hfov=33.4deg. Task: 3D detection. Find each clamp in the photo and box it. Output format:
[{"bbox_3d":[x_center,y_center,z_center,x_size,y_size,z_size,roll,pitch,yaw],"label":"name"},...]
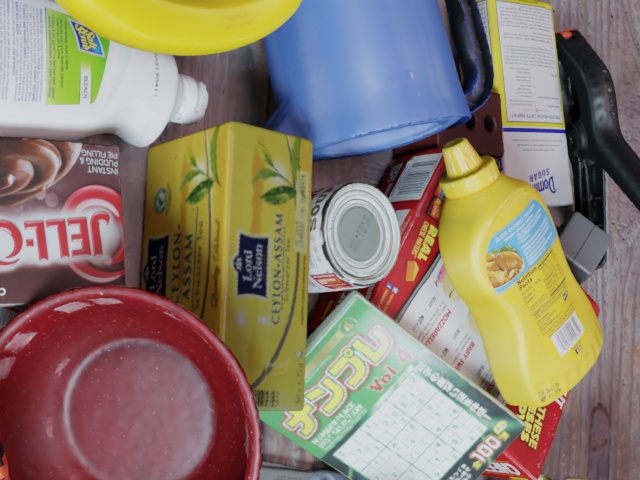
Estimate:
[{"bbox_3d":[0.234,-0.081,0.925,0.036,0.165,0.210,-11,69,-11],"label":"clamp"}]

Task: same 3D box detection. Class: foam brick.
[{"bbox_3d":[0.100,-0.089,0.838,0.078,0.051,0.053,1,84,-40],"label":"foam brick"}]

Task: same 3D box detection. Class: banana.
[{"bbox_3d":[-0.083,-0.140,0.624,0.197,0.037,0.070,-12,129,-41],"label":"banana"}]

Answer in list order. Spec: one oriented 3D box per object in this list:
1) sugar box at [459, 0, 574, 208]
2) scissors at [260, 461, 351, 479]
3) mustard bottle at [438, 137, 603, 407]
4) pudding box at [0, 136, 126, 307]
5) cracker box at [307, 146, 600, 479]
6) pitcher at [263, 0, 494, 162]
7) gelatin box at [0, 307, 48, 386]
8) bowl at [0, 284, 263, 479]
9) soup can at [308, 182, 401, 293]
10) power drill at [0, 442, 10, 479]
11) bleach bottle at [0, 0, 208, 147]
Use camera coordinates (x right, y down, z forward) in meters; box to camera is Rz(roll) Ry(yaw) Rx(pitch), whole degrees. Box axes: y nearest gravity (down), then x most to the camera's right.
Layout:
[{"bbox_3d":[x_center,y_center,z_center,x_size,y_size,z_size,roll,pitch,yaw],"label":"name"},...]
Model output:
[{"bbox_3d":[0.163,-0.113,0.898,0.093,0.048,0.176,-3,89,-42],"label":"sugar box"},{"bbox_3d":[0.007,0.190,0.748,0.201,0.016,0.096,1,84,-39],"label":"scissors"},{"bbox_3d":[0.132,0.016,0.751,0.096,0.058,0.191,-38,110,-33],"label":"mustard bottle"},{"bbox_3d":[-0.162,-0.008,0.579,0.113,0.039,0.090,1,81,-40],"label":"pudding box"},{"bbox_3d":[0.109,0.059,0.814,0.213,0.072,0.164,43,60,-29],"label":"cracker box"},{"bbox_3d":[0.024,-0.181,0.739,0.149,0.145,0.243,-10,87,-71],"label":"pitcher"},{"bbox_3d":[-0.186,0.036,0.599,0.089,0.030,0.073,26,66,-35],"label":"gelatin box"},{"bbox_3d":[-0.105,0.101,0.574,0.055,0.162,0.162,-25,104,-80],"label":"bowl"},{"bbox_3d":[-0.005,0.001,0.706,0.068,0.102,0.068,5,81,-39],"label":"soup can"},{"bbox_3d":[-0.241,0.115,0.491,0.187,0.057,0.184,-21,101,-23],"label":"power drill"},{"bbox_3d":[-0.173,-0.092,0.605,0.250,0.068,0.102,7,79,-41],"label":"bleach bottle"}]
